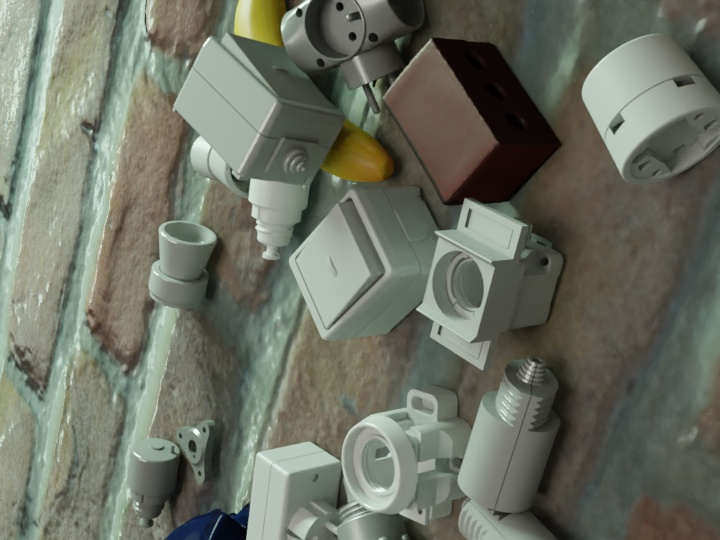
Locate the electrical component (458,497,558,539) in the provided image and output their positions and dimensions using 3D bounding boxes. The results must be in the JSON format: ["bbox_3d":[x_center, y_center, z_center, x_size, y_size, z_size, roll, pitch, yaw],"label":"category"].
[{"bbox_3d":[0.084,0.153,0.583,0.081,0.043,0.043,43,124,39],"label":"electrical component"}]

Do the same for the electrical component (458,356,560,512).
[{"bbox_3d":[0.084,0.084,0.577,0.043,0.043,0.081,34,118,42],"label":"electrical component"}]

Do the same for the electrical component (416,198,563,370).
[{"bbox_3d":[0.071,0.007,0.568,0.042,0.064,0.081,33,118,43],"label":"electrical component"}]

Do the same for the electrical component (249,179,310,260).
[{"bbox_3d":[-0.056,-0.046,0.728,0.040,0.040,0.078,25,113,45],"label":"electrical component"}]

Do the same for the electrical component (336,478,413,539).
[{"bbox_3d":[0.006,0.158,0.676,0.048,0.048,0.062,-42,56,43],"label":"electrical component"}]

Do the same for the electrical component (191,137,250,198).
[{"bbox_3d":[-0.093,-0.078,0.769,0.065,0.044,0.044,21,110,51],"label":"electrical component"}]

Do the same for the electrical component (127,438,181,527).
[{"bbox_3d":[-0.172,0.175,0.886,0.040,0.040,0.078,29,116,44],"label":"electrical component"}]

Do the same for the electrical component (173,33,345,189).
[{"bbox_3d":[-0.056,-0.095,0.653,0.096,0.062,0.061,46,116,32],"label":"electrical component"}]

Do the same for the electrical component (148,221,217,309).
[{"bbox_3d":[-0.136,-0.004,0.823,0.045,0.045,0.055,37,121,41],"label":"electrical component"}]

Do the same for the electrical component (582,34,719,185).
[{"bbox_3d":[0.135,-0.074,0.494,0.055,0.055,0.047,-49,55,40],"label":"electrical component"}]

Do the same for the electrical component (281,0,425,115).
[{"bbox_3d":[0.002,-0.133,0.646,0.077,0.044,0.079,-18,100,35],"label":"electrical component"}]

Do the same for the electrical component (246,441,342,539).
[{"bbox_3d":[-0.034,0.170,0.719,0.076,0.047,0.083,23,111,46],"label":"electrical component"}]

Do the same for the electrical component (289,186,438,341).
[{"bbox_3d":[0.000,0.000,0.652,0.096,0.061,0.061,-46,60,42],"label":"electrical component"}]

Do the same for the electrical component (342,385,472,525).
[{"bbox_3d":[0.027,0.112,0.635,0.058,0.057,0.078,12,103,48],"label":"electrical component"}]
